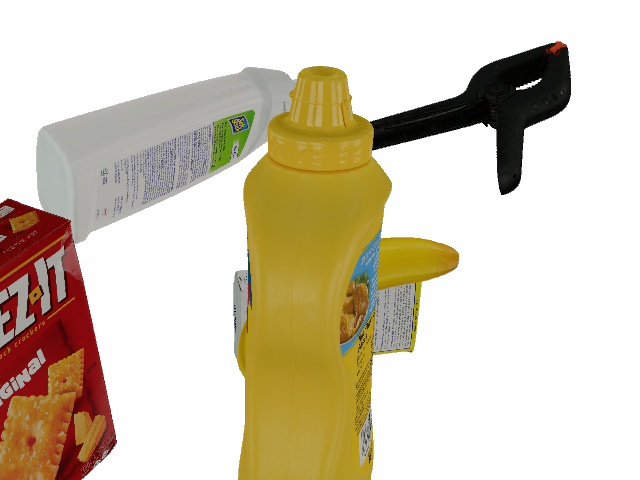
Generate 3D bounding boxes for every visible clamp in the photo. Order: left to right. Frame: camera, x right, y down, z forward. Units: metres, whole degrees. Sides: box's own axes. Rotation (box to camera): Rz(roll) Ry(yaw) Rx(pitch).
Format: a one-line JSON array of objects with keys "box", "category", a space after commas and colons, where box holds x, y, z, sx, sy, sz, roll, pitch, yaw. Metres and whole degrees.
[{"box": [0.161, -0.113, 0.936, 0.209, 0.036, 0.165, -33, 41, -24], "category": "clamp"}]

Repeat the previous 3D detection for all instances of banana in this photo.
[{"box": [0.010, 0.042, 0.736, 0.197, 0.069, 0.037, -36, -6, -27], "category": "banana"}]

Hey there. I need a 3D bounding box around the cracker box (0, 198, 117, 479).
[{"box": [-0.229, 0.105, 0.742, 0.072, 0.214, 0.164, 16, 37, 27], "category": "cracker box"}]

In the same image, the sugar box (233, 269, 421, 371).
[{"box": [0.005, 0.068, 1.022, 0.176, 0.093, 0.048, -3, 28, -11], "category": "sugar box"}]

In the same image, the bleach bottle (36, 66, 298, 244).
[{"box": [-0.112, -0.085, 0.904, 0.250, 0.068, 0.103, -23, -32, -30], "category": "bleach bottle"}]

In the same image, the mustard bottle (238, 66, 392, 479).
[{"box": [-0.003, 0.024, 0.440, 0.058, 0.192, 0.096, 8, 25, 10], "category": "mustard bottle"}]
